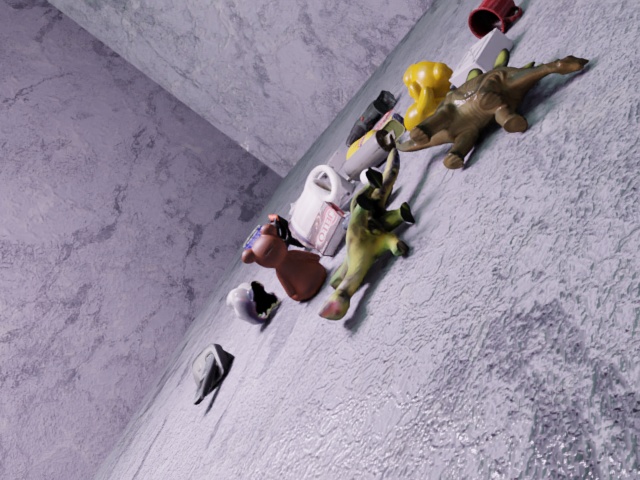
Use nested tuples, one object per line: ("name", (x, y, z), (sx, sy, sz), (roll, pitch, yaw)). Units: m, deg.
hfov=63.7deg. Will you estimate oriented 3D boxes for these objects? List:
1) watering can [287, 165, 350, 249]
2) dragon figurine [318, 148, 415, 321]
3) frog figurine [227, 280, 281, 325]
("watering can", (0.004, -0.072, 1.423), (0.103, 0.221, 0.355), (16, 26, -25))
("dragon figurine", (0.075, -0.002, 1.000), (0.122, 0.238, 0.420), (31, 37, -5))
("frog figurine", (-0.206, 0.178, 1.457), (0.136, 0.124, 0.158), (17, -20, -40))
